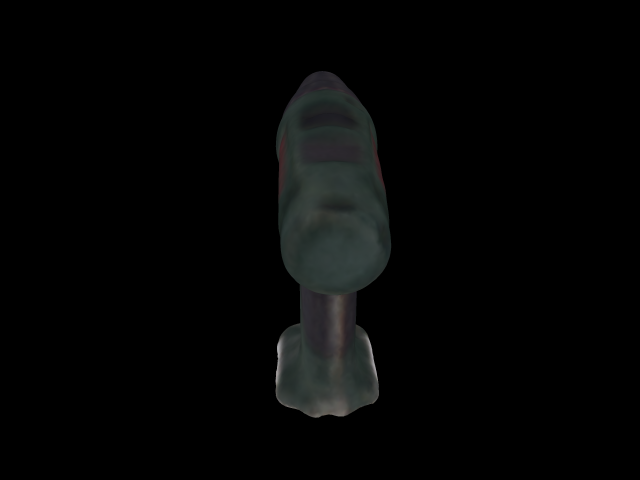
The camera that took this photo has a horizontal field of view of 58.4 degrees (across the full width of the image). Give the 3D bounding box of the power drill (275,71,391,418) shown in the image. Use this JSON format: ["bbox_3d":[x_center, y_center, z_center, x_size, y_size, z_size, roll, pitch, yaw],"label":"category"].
[{"bbox_3d":[0.004,0.001,0.400,0.075,0.208,0.229,-1,23,-3],"label":"power drill"}]
